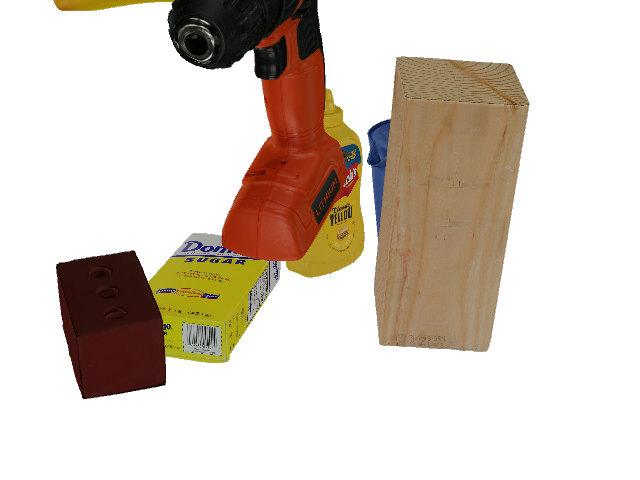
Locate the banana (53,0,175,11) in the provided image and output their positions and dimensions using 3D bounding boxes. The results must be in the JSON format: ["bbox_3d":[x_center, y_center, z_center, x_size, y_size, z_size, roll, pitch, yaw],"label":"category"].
[{"bbox_3d":[-0.120,-0.205,0.873,0.198,0.069,0.037,11,-41,16],"label":"banana"}]

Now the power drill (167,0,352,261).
[{"bbox_3d":[-0.026,-0.083,0.577,0.057,0.188,0.184,12,38,15],"label":"power drill"}]

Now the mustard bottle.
[{"bbox_3d":[0.004,-0.064,1.110,0.096,0.192,0.058,-23,32,-39],"label":"mustard bottle"}]

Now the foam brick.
[{"bbox_3d":[-0.131,0.051,0.662,0.053,0.051,0.078,-10,35,-19],"label":"foam brick"}]

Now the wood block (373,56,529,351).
[{"bbox_3d":[0.095,-0.027,0.821,0.090,0.206,0.091,4,28,-1],"label":"wood block"}]

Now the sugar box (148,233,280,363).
[{"bbox_3d":[-0.101,0.046,0.958,0.093,0.048,0.176,7,26,10],"label":"sugar box"}]

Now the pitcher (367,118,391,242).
[{"bbox_3d":[0.135,-0.025,1.284,0.149,0.243,0.145,-1,24,6],"label":"pitcher"}]
